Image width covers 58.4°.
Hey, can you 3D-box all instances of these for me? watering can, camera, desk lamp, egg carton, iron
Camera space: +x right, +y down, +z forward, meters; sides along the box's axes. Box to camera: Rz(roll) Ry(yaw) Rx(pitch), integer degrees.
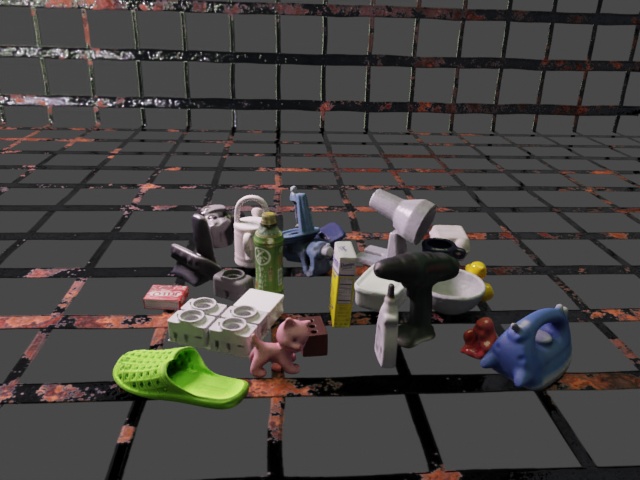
[{"bbox_3d":[-0.186,-0.033,1.566,0.101,0.194,0.172,-5,24,-16],"label":"watering can"},{"bbox_3d":[-0.288,-0.053,1.725,0.137,0.101,0.142,-11,26,-27],"label":"camera"},{"bbox_3d":[0.204,-0.025,1.552,0.202,0.214,0.118,15,26,28],"label":"desk lamp"},{"bbox_3d":[0.380,0.006,1.678,0.107,0.069,0.150,2,23,0],"label":"egg carton"},{"bbox_3d":[0.440,0.193,1.145,0.259,0.141,0.118,-16,29,-37],"label":"iron"}]

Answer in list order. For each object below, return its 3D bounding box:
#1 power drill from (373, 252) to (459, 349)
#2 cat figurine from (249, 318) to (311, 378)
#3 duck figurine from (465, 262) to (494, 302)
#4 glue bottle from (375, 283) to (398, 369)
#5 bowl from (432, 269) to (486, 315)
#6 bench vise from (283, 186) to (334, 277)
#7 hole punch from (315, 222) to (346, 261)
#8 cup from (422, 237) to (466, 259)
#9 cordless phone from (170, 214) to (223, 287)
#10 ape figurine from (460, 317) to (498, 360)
[{"bbox_3d":[0.200,0.118,1.218,0.230,0.208,0.075,-15,28,-34],"label":"power drill"},{"bbox_3d":[-0.075,0.199,1.121,0.128,0.118,0.067,-4,24,-13],"label":"cat figurine"},{"bbox_3d":[0.396,0.099,1.438,0.078,0.086,0.104,-7,24,-20],"label":"duck figurine"},{"bbox_3d":[0.137,0.166,1.145,0.037,0.173,0.078,-1,23,-6],"label":"glue bottle"},{"bbox_3d":[0.307,0.131,1.367,0.167,0.075,0.167,2,23,0],"label":"bowl"},{"bbox_3d":[-0.029,-0.026,1.528,0.206,0.220,0.122,16,27,31],"label":"bench vise"},{"bbox_3d":[0.015,0.006,1.622,0.101,0.091,0.108,-7,24,-20],"label":"hole punch"},{"bbox_3d":[0.327,0.053,1.529,0.117,0.095,0.092,11,25,21],"label":"cup"},{"bbox_3d":[-0.319,0.010,1.464,0.147,0.185,0.094,19,28,35],"label":"cordless phone"},{"bbox_3d":[0.335,0.201,1.183,0.076,0.092,0.077,1,23,-3],"label":"ape figurine"}]
